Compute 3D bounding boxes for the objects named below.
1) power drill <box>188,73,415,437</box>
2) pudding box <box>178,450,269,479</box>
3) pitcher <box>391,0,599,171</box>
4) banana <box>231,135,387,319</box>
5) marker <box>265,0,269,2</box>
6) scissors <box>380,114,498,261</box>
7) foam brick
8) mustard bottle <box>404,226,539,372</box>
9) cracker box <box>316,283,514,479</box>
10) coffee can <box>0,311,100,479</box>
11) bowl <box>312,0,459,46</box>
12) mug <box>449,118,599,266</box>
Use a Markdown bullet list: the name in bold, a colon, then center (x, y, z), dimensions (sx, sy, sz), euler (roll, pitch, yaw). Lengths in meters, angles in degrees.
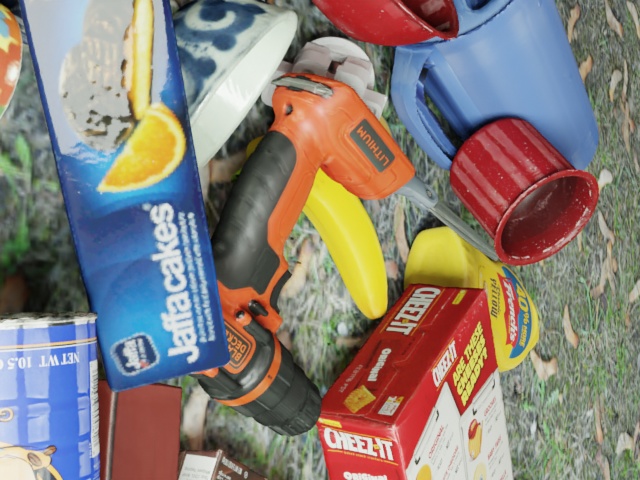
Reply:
- **power drill**: center (-0.018, 0.011, 0.636), dimensions (0.187, 0.057, 0.184), euler (-59, 137, -15)
- **pudding box**: center (-0.054, 0.182, 0.626), dimensions (0.113, 0.039, 0.090), euler (44, 52, -46)
- **pitcher**: center (0.143, -0.133, 0.879), dimensions (0.242, 0.149, 0.145), euler (48, 18, -47)
- **banana**: center (0.000, -0.017, 0.728), dimensions (0.197, 0.037, 0.069), euler (44, 60, -46)
- **marker**: center (-0.042, -0.158, 0.691), dimensions (0.020, 0.020, 0.121), euler (15, 76, -55)
- **scissors**: center (0.070, -0.052, 0.810), dimensions (0.201, 0.016, 0.096), euler (23, 47, -45)
- **foam brick**: center (-0.107, 0.109, 0.541), dimensions (0.051, 0.053, 0.078), euler (13, 78, -55)
- **mustard bottle**: center (0.140, 0.062, 0.909), dimensions (0.191, 0.058, 0.096), euler (30, 55, -52)
- **cracker box**: center (0.076, 0.164, 0.775), dimensions (0.164, 0.072, 0.214), euler (-47, 132, -47)
- **coffee can**: center (-0.142, 0.102, 0.443), dimensions (0.102, 0.103, 0.140), euler (1, 86, -56)
- **bowl**: center (0.025, -0.189, 0.729), dimensions (0.162, 0.055, 0.162), euler (41, 29, -28)
- **mug**: center (0.161, -0.037, 0.834), dimensions (0.117, 0.093, 0.081), euler (25, 24, -47)
